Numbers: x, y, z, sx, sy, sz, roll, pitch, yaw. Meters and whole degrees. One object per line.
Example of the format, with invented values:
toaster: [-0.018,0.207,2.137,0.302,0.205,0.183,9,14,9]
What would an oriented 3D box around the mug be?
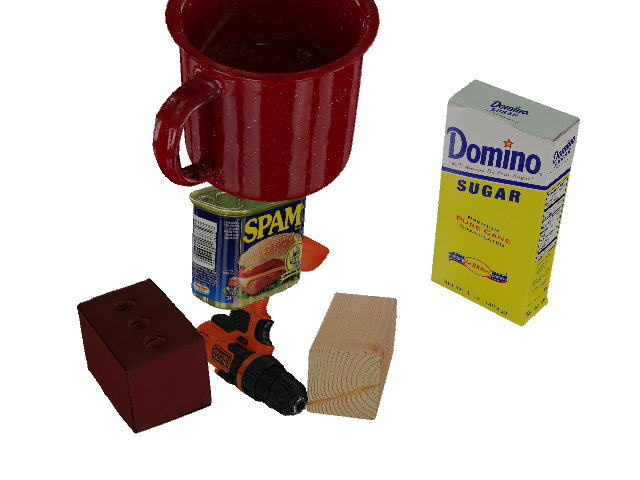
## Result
mug: [-0.030,-0.065,0.486,0.093,0.081,0.117,31,53,22]

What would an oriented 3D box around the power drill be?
power drill: [-0.057,0.081,1.187,0.185,0.188,0.057,28,11,41]

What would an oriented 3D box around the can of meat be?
can of meat: [-0.057,0.000,0.850,0.058,0.084,0.101,20,26,34]

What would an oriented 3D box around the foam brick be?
foam brick: [-0.109,0.070,0.656,0.052,0.051,0.078,-19,37,-28]

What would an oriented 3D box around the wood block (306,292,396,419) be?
wood block: [0.045,0.148,1.415,0.091,0.090,0.206,6,18,8]

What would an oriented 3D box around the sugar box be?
sugar box: [0.138,-0.027,0.826,0.093,0.176,0.048,27,47,31]
